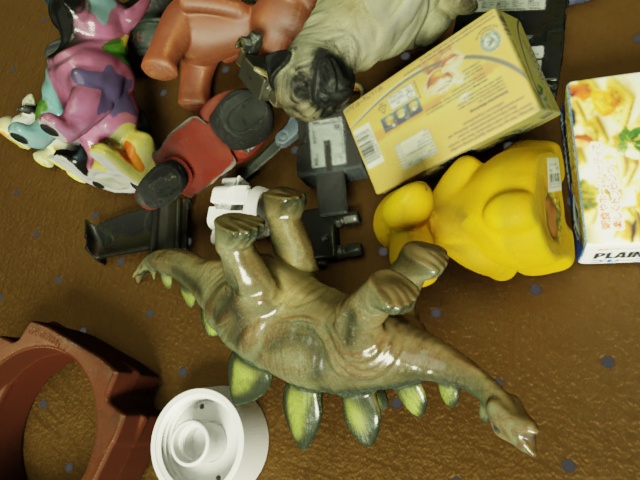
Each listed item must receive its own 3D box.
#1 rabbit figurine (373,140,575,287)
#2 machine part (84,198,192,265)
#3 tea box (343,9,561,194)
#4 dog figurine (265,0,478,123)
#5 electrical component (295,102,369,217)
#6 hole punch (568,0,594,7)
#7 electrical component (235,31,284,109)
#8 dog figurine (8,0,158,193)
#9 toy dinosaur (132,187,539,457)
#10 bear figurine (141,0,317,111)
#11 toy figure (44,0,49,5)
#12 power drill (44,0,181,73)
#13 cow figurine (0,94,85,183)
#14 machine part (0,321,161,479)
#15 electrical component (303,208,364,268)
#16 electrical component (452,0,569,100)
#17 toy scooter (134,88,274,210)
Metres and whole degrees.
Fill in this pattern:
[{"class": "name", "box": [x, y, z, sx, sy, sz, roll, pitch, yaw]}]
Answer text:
[{"class": "rabbit figurine", "box": [0.118, -0.012, 0.476, 0.173, 0.162, 0.121, 0, 106, 41]}, {"class": "machine part", "box": [-0.216, -0.005, 0.639, 0.139, 0.039, 0.084, -8, 75, 15]}, {"class": "tea box", "box": [0.116, -0.119, 0.498, 0.170, 0.068, 0.098, -24, 84, 37]}, {"class": "dog figurine", "box": [0.042, -0.192, 0.526, 0.121, 0.172, 0.190, 46, 105, 28]}, {"class": "electrical component", "box": [0.015, -0.081, 0.573, 0.075, 0.047, 0.119, -11, 80, 12]}, {"class": "hole punch", "box": [0.235, -0.306, 0.558, 0.142, 0.092, 0.116, -7, 74, 13]}, {"class": "electrical component", "box": [-0.049, -0.175, 0.560, 0.078, 0.045, 0.102, -7, 47, -29]}, {"class": "dog figurine", "box": [-0.248, -0.187, 0.638, 0.109, 0.191, 0.219, 0, 63, 43]}, {"class": "toy dinosaur", "box": [-0.039, 0.062, 0.470, 0.472, 0.105, 0.198, 24, 121, 39]}, {"class": "bear figurine", "box": [-0.087, -0.228, 0.629, 0.196, 0.120, 0.132, 7, 78, 16]}, {"class": "toy figure", "box": [-0.343, -0.394, 0.805, 0.154, 0.057, 0.064, -38, 70, -2]}, {"class": "power drill", "box": [-0.261, -0.325, 0.741, 0.232, 0.086, 0.207, 11, 72, 21]}, {"class": "cow figurine", "box": [-0.357, -0.149, 0.719, 0.168, 0.068, 0.098, 26, 76, 21]}, {"class": "machine part", "box": [-0.277, 0.202, 0.562, 0.202, 0.087, 0.201, 20, 79, 25]}, {"class": "electrical component", "box": [-0.001, -0.002, 0.571, 0.094, 0.021, 0.063, -8, 70, 16]}, {"class": "electrical component", "box": [0.186, -0.181, 0.548, 0.115, 0.058, 0.134, 8, 75, 23]}, {"class": "toy scooter", "box": [-0.135, -0.098, 0.610, 0.184, 0.135, 0.075, -43, 103, -16]}]
